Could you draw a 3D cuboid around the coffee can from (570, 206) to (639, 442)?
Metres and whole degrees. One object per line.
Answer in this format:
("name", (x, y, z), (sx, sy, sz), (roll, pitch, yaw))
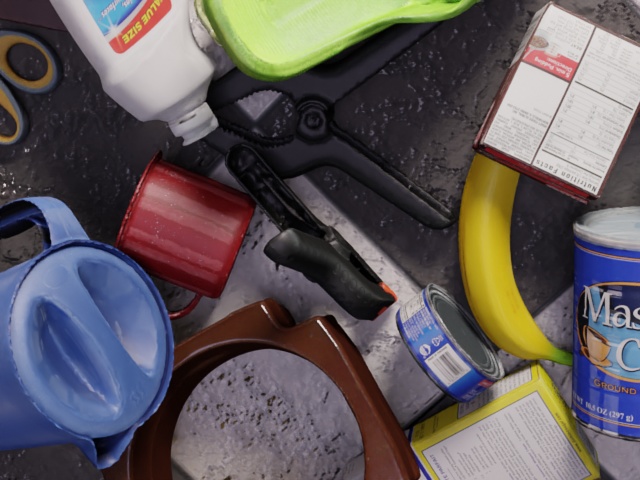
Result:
("coffee can", (0.227, 0.056, 0.742), (0.103, 0.102, 0.140), (-1, 104, 8))

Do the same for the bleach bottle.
("bleach bottle", (-0.134, -0.183, 0.710), (0.102, 0.068, 0.251), (-33, 104, -14))

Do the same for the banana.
("banana", (0.134, 0.007, 0.779), (0.069, 0.037, 0.198), (-17, 104, -10))

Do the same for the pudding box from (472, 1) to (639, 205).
("pudding box", (0.169, -0.093, 0.729), (0.090, 0.039, 0.113), (26, 88, 0))

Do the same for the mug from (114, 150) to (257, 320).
("mug", (-0.101, 0.003, 0.779), (0.081, 0.093, 0.117), (22, 93, -3))

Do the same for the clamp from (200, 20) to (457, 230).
("clamp", (0.004, -0.080, 0.772), (0.210, 0.036, 0.164), (-5, 105, 11))

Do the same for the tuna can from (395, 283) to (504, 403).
("tuna can", (0.093, 0.075, 0.773), (0.034, 0.086, 0.086), (-40, 96, 17))

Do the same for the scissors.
("scissors", (-0.270, -0.167, 0.798), (0.096, 0.016, 0.202), (-29, 99, 12))

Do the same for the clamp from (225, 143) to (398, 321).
("clamp", (-0.005, 0.001, 0.762), (0.039, 0.120, 0.171), (-33, 141, 13))

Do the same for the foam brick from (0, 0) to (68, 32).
("foam brick", (-0.199, -0.181, 0.766), (0.078, 0.051, 0.053), (11, 105, 5))

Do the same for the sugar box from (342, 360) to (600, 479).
("sugar box", (0.114, 0.175, 0.817), (0.176, 0.048, 0.093), (-30, 98, 18))

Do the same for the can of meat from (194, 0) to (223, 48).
("can of meat", (-0.031, -0.173, 0.729), (0.102, 0.084, 0.057), (-34, 97, 14))

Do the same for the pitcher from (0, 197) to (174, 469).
("pitcher", (-0.232, 0.080, 0.765), (0.243, 0.149, 0.145), (-17, 130, 38))
